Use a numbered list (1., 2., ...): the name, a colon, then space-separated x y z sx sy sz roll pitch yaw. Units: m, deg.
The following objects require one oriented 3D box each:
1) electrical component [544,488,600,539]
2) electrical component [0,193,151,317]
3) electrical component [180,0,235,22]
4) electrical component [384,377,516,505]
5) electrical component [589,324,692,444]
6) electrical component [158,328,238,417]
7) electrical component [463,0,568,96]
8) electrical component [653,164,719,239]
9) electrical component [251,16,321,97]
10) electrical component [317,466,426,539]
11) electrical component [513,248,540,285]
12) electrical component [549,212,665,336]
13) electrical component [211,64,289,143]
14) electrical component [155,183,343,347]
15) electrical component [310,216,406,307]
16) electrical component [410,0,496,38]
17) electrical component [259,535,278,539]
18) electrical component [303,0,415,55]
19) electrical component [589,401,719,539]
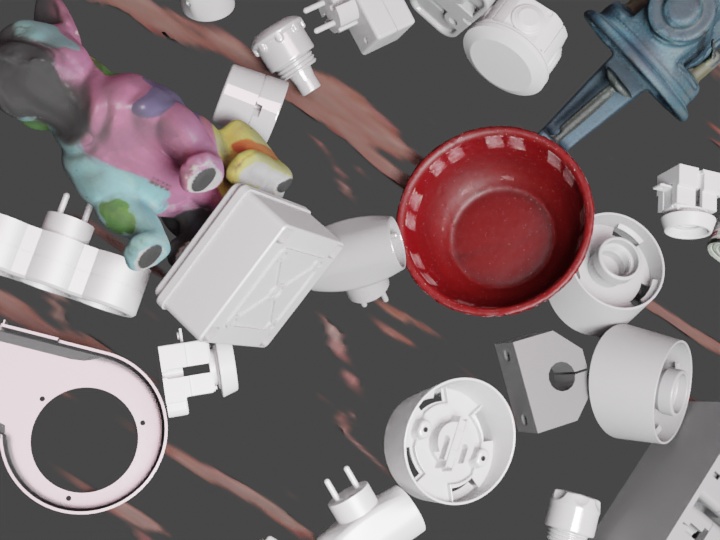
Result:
1. electrical component: 0.177 0.219 0.908 0.043 0.043 0.062 18 81 -14
2. electrical component: -0.224 -0.021 0.809 0.138 0.052 0.073 20 78 -13
3. electrical component: -0.131 -0.252 0.857 0.044 0.077 0.079 -18 52 -15
4. electrical component: 0.071 0.140 0.871 0.099 0.064 0.099 7 75 -27
5. electrical component: 0.244 0.099 0.925 0.099 0.064 0.099 -18 112 -52
6. electrical component: -0.125 0.077 0.833 0.055 0.048 0.066 -8 86 -10
7. electrical component: 0.134 -0.193 0.922 0.080 0.080 0.051 39 71 -9
8. electrical component: 0.298 -0.060 0.975 0.066 0.048 0.055 11 73 -16
9. electrical component: -0.056 -0.173 0.882 0.048 0.048 0.062 -36 102 -17
10. electrical component: 0.000 0.195 0.857 0.077 0.043 0.079 -31 93 -17
11. electrical component: 0.150 -0.012 0.927 0.040 0.040 0.078 19 79 -14
12. electrical component: 0.215 0.002 0.946 0.099 0.064 0.099 5 69 -13
13. electrical component: -0.089 -0.133 0.862 0.047 0.055 0.055 21 78 -10
14. electrical component: -0.080 0.000 0.802 0.056 0.109 0.108 41 100 21
15. electrical component: 0.000 0.000 0.872 0.077 0.043 0.079 -14 129 14
16. electrical component: 0.090 -0.245 0.906 0.054 0.095 0.059 39 75 -9
17. electrical component: -0.069 0.231 0.822 0.076 0.083 0.047 25 74 26
18. electrical component: -0.011 -0.222 0.898 0.076 0.047 0.083 -29 93 -18
19. electrical component: 0.272 0.203 0.906 0.060 0.105 0.186 40 75 -9
